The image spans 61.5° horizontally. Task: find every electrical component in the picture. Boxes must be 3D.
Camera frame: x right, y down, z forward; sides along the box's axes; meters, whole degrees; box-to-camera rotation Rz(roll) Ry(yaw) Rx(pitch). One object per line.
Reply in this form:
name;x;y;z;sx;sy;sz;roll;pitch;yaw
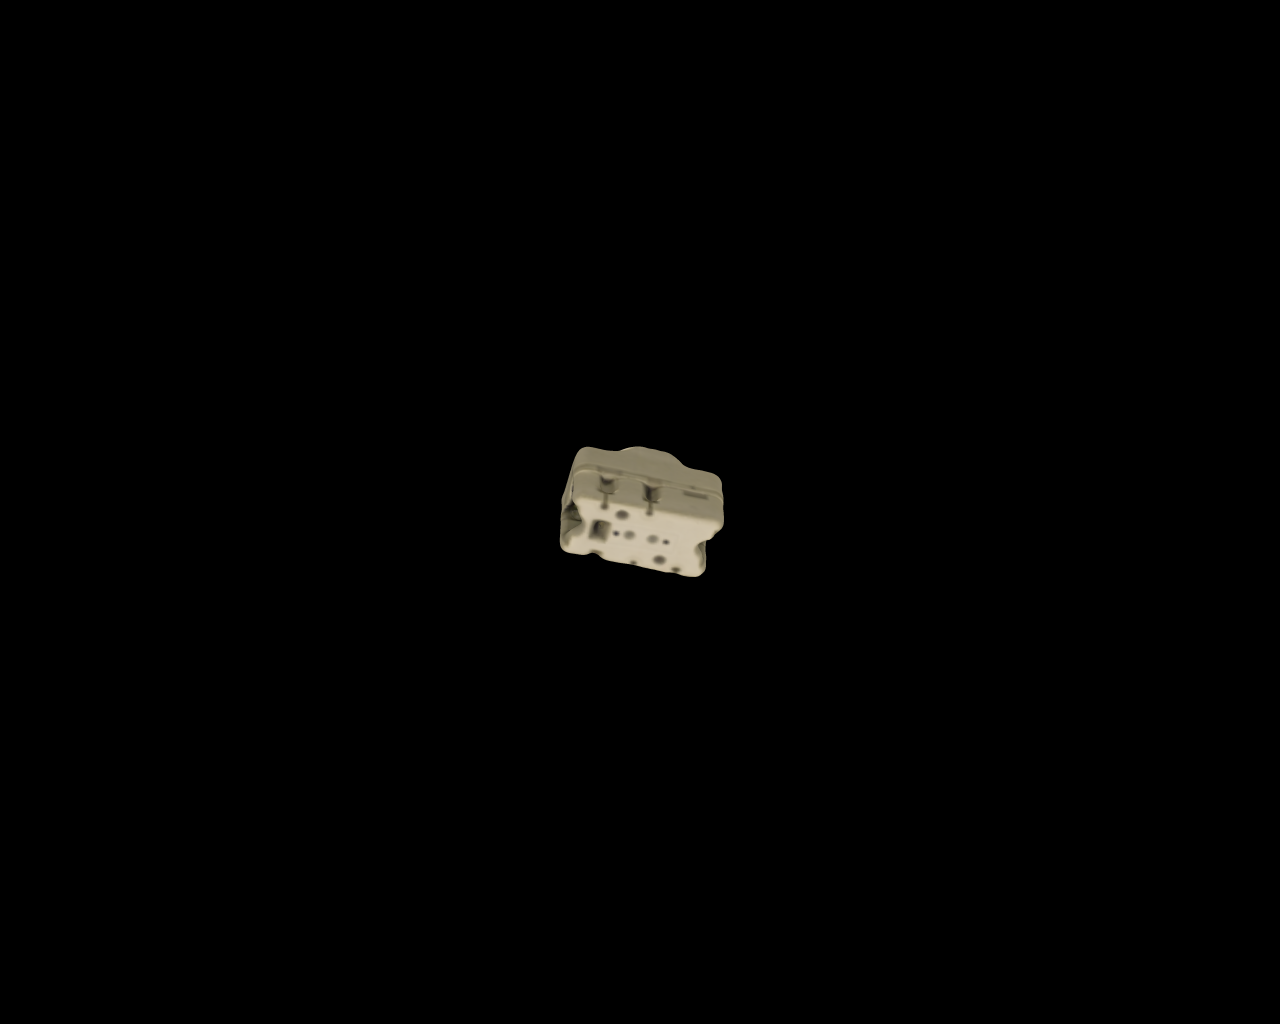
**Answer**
electrical component;0.001;-0.003;0.650;0.089;0.050;0.056;12;40;-10
